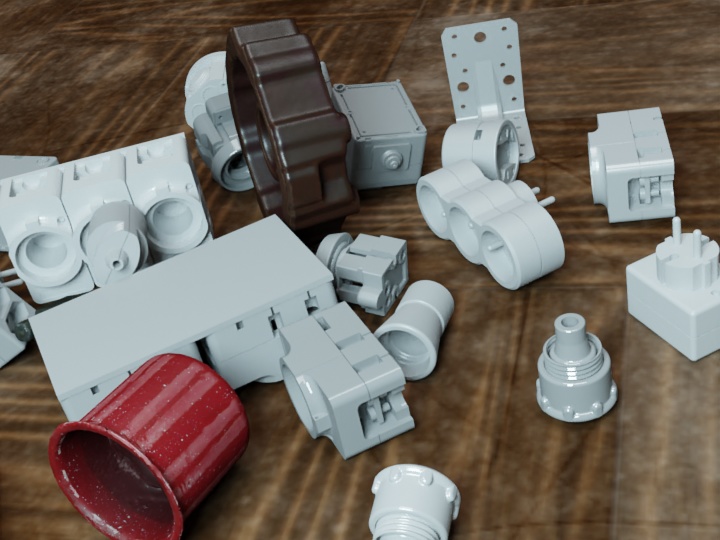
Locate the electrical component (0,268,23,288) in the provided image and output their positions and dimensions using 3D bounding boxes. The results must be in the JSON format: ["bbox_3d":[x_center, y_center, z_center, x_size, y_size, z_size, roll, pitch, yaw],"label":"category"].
[{"bbox_3d":[-0.305,0.014,0.850,0.079,0.044,0.077,-17,34,-6],"label":"electrical component"}]

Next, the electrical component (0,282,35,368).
[{"bbox_3d":[-0.291,0.044,0.791,0.077,0.066,0.047,-35,29,19],"label":"electrical component"}]

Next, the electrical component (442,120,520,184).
[{"bbox_3d":[0.097,-0.093,0.865,0.047,0.055,0.055,3,37,28],"label":"electrical component"}]

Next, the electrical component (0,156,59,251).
[{"bbox_3d":[-0.319,-0.062,0.961,0.100,0.048,0.099,4,37,23],"label":"electrical component"}]

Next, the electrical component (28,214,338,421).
[{"bbox_3d":[-0.115,0.042,0.727,0.186,0.060,0.105,-24,33,-15],"label":"electrical component"}]

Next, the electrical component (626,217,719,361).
[{"bbox_3d":[0.204,0.003,0.668,0.047,0.076,0.065,-23,35,-15],"label":"electrical component"}]

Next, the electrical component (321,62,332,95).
[{"bbox_3d":[-0.059,-0.183,1.002,0.047,0.075,0.083,-17,6,-6],"label":"electrical component"}]

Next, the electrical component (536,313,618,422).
[{"bbox_3d":[0.126,0.055,0.632,0.048,0.062,0.048,-9,34,6],"label":"electrical component"}]

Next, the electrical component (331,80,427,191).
[{"bbox_3d":[0.015,-0.107,0.899,0.062,0.061,0.096,-7,43,-14],"label":"electrical component"}]

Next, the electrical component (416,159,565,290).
[{"bbox_3d":[0.107,-0.042,0.787,0.074,0.052,0.138,-25,35,-17],"label":"electrical component"}]

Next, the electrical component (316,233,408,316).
[{"bbox_3d":[0.000,0.000,0.770,0.055,0.048,0.066,13,41,21],"label":"electrical component"}]

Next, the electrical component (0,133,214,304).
[{"bbox_3d":[-0.198,-0.039,0.851,0.150,0.089,0.061,-15,34,-3],"label":"electrical component"}]

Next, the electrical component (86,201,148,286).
[{"bbox_3d":[-0.175,-0.018,0.777,0.043,0.043,0.081,-16,22,-5],"label":"electrical component"}]

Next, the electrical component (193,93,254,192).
[{"bbox_3d":[-0.109,-0.106,0.939,0.058,0.078,0.057,-21,54,-16],"label":"electrical component"}]

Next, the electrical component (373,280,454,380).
[{"bbox_3d":[0.038,0.036,0.708,0.044,0.044,0.065,3,32,22],"label":"electrical component"}]

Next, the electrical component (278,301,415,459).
[{"bbox_3d":[-0.014,0.068,0.669,0.056,0.050,0.089,-23,35,-15],"label":"electrical component"}]

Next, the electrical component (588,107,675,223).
[{"bbox_3d":[0.203,-0.080,0.812,0.056,0.050,0.089,-5,34,11],"label":"electrical component"}]

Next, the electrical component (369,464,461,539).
[{"bbox_3d":[0.025,0.137,0.564,0.048,0.048,0.062,0,43,18],"label":"electrical component"}]

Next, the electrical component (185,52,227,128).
[{"bbox_3d":[-0.126,-0.160,1.014,0.080,0.080,0.051,-9,39,6],"label":"electrical component"}]
